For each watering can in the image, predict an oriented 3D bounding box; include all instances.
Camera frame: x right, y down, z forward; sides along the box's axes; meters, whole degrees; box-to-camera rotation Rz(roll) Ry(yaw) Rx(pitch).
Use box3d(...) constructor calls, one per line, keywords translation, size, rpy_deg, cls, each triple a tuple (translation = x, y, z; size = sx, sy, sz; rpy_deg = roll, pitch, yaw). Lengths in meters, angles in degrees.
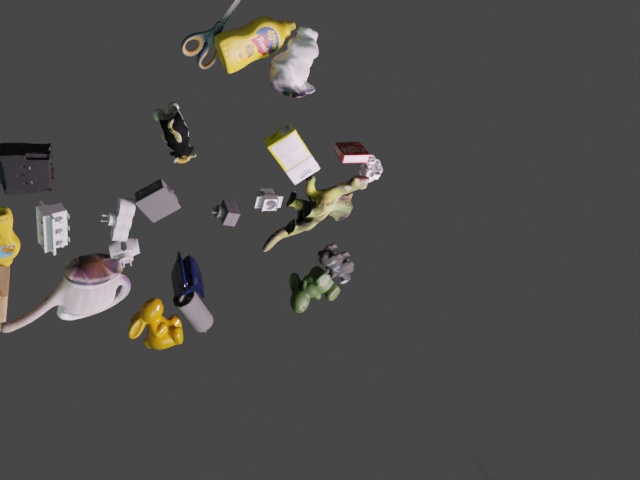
box3d(translation=(-0.692, 0.152, 1.445), size=(0.350, 0.220, 0.105), rpy_deg=(-13, 50, -45), cls="watering can")

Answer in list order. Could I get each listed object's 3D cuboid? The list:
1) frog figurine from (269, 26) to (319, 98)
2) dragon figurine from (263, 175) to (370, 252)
box3d(translation=(-0.064, -0.435, 1.251), size=(0.123, 0.157, 0.139), rpy_deg=(17, 27, 37), cls="frog figurine")
box3d(translation=(0.005, -0.082, 1.637), size=(0.242, 0.124, 0.403), rpy_deg=(5, -38, -41), cls="dragon figurine")
